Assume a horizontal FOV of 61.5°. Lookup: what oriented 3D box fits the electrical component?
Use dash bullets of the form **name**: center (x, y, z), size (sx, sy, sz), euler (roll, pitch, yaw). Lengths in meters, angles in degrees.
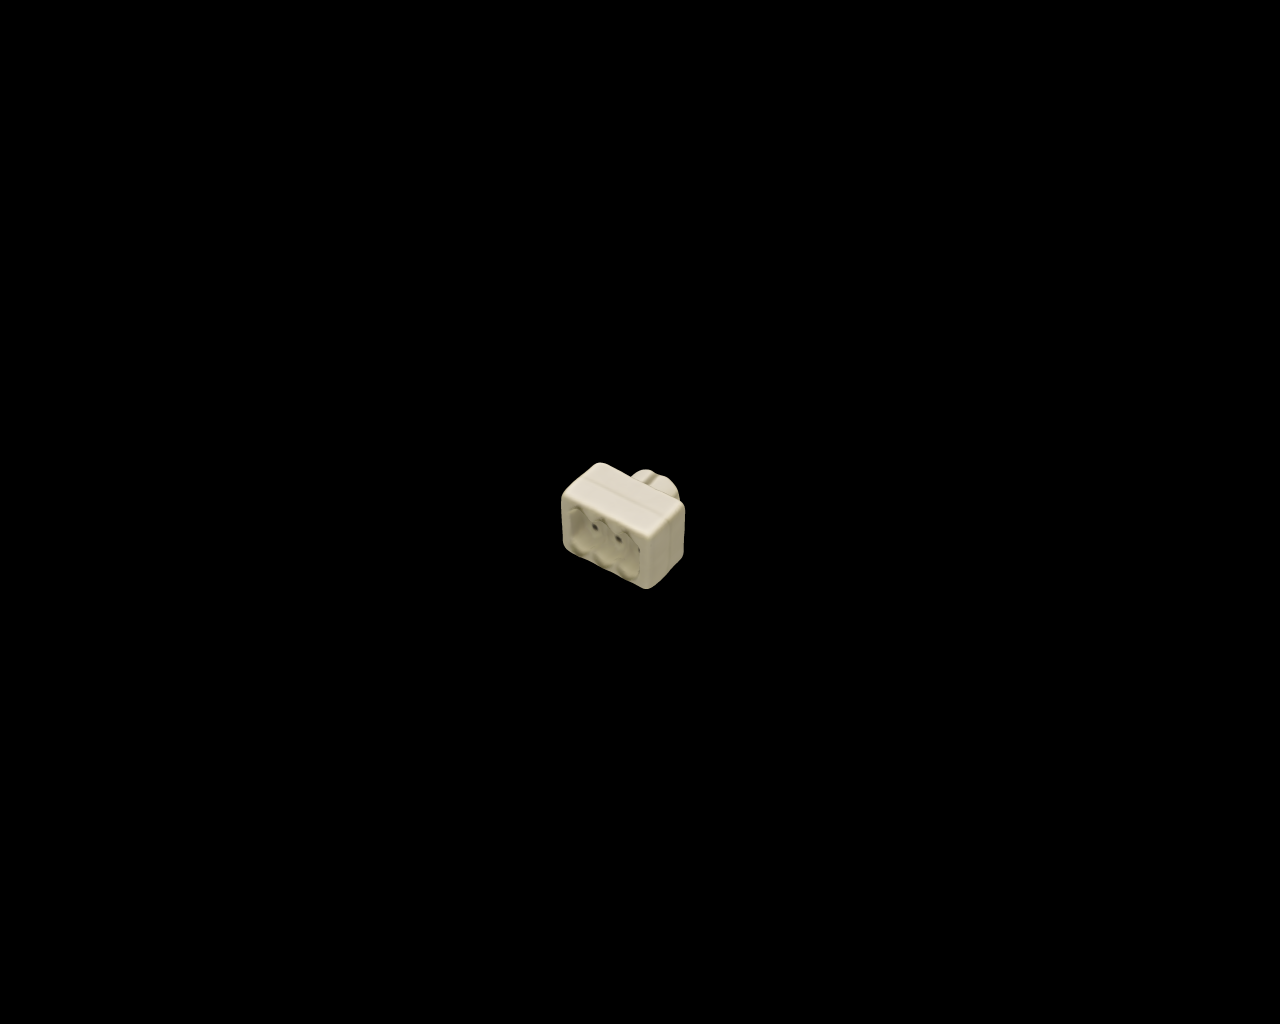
- **electrical component**: center (0.001, -0.003, 0.650), size (0.066, 0.047, 0.077), euler (27, 50, 25)
